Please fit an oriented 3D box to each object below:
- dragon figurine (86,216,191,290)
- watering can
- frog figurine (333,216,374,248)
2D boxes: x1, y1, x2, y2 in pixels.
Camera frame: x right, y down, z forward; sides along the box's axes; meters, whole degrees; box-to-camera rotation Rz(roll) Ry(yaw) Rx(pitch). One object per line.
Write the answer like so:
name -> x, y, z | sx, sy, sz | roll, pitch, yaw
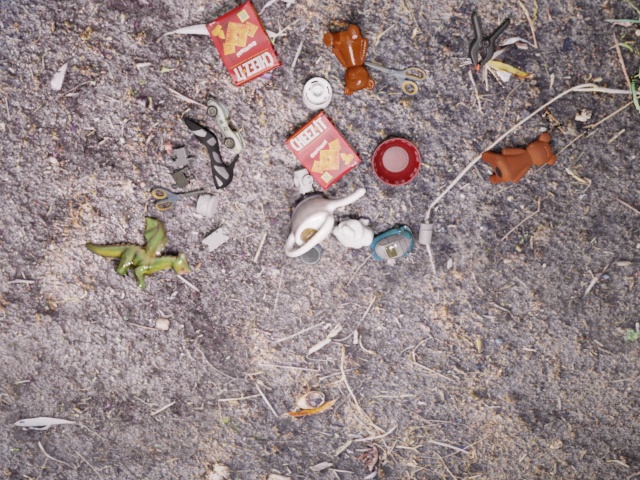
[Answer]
dragon figurine -> -0.643, 0.029, 1.855 | 0.412, 0.121, 0.244 | 31, 86, 13
watering can -> 0.005, -0.086, 1.703 | 0.345, 0.229, 0.103 | -43, 119, 14
frog figurine -> 0.114, -0.018, 1.742 | 0.137, 0.162, 0.121 | 21, 110, -3
